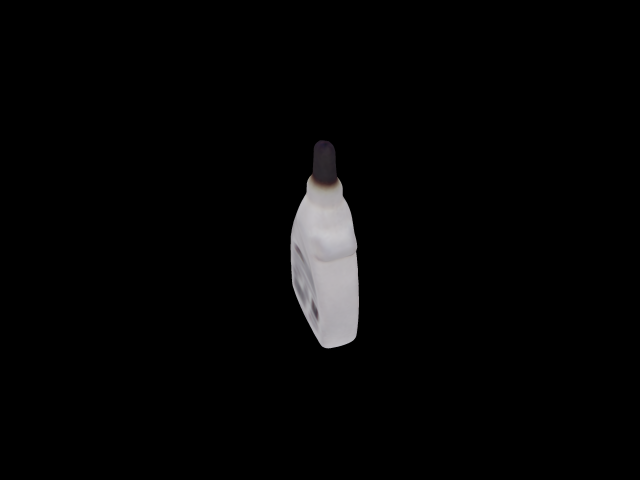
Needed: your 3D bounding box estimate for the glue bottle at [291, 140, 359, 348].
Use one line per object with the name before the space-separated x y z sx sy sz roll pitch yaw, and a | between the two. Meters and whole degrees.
glue bottle | 0.004 0.001 0.400 0.037 0.173 0.078 -17 51 -13
